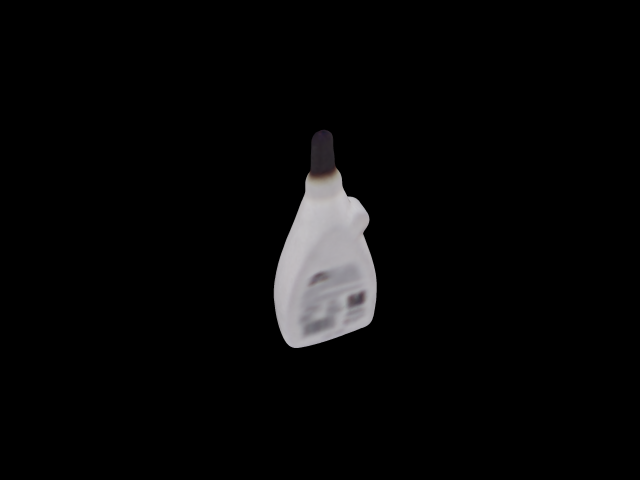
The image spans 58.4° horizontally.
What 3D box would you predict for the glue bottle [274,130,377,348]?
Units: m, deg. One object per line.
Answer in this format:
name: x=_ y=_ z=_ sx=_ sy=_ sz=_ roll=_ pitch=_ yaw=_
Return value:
glue bottle: x=0.004 y=0.001 z=0.400 sx=0.078 sy=0.173 sz=0.037 roll=-14 pitch=42 yaw=-16
